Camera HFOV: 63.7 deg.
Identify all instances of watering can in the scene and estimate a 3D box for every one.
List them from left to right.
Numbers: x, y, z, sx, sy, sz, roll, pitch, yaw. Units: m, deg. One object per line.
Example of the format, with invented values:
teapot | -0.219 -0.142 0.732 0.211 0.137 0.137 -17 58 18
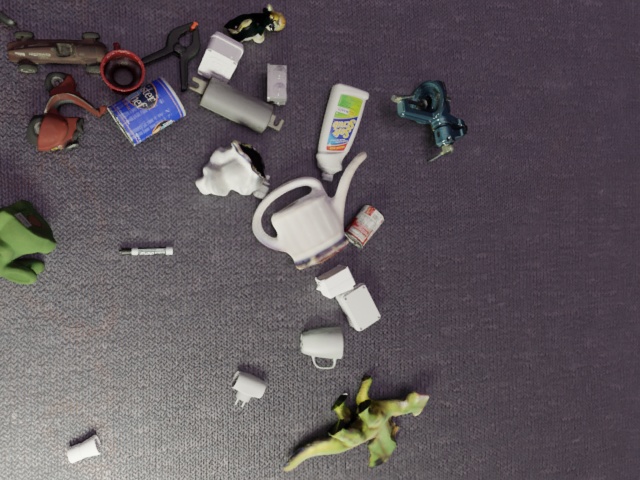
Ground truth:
watering can | 0.004 -0.066 1.313 0.348 0.104 0.223 -28 100 -4

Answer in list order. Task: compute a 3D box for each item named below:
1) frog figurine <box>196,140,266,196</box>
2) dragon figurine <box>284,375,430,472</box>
frog figurine | -0.218 -0.161 1.264 0.158 0.125 0.136 -35 115 22
dragon figurine | 0.120 0.530 1.384 0.412 0.123 0.240 -39 112 -6
